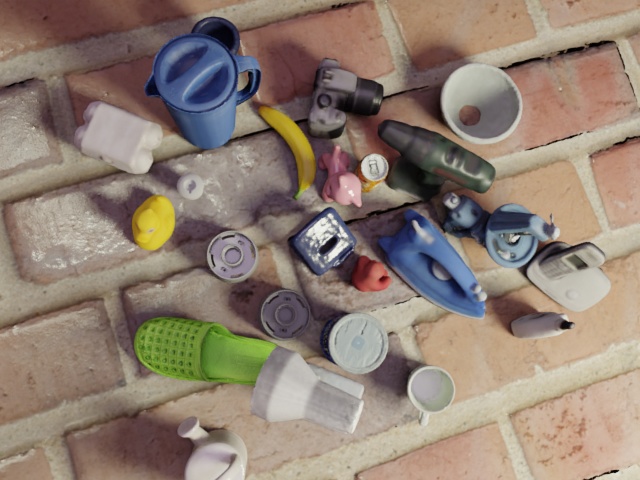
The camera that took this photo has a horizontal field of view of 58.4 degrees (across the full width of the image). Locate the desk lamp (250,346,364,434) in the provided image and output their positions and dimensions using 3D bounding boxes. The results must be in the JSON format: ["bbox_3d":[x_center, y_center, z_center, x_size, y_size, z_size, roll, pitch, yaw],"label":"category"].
[{"bbox_3d":[-0.014,0.263,0.974,0.203,0.213,0.118,21,81,-3],"label":"desk lamp"}]

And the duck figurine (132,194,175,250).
[{"bbox_3d":[-0.308,-0.036,1.044,0.077,0.086,0.105,18,81,-4],"label":"duck figurine"}]

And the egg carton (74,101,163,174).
[{"bbox_3d":[-0.374,-0.189,1.065,0.150,0.069,0.107,20,81,-4],"label":"egg carton"}]

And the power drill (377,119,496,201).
[{"bbox_3d":[0.194,-0.139,1.055,0.229,0.208,0.076,19,81,-4],"label":"power drill"}]

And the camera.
[{"bbox_3d":[0.051,-0.272,1.110,0.137,0.100,0.143,10,81,-5],"label":"camera"}]

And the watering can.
[{"bbox_3d":[-0.179,0.379,0.949,0.173,0.194,0.101,38,80,0],"label":"watering can"}]

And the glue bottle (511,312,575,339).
[{"bbox_3d":[0.423,0.157,1.060,0.078,0.173,0.037,-21,85,-9],"label":"glue bottle"}]

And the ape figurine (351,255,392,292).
[{"bbox_3d":[0.098,0.063,1.076,0.076,0.092,0.078,-26,86,-9],"label":"ape figurine"}]

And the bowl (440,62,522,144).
[{"bbox_3d":[0.313,-0.264,1.153,0.167,0.074,0.167,1,82,-7],"label":"bowl"}]

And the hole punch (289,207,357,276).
[{"bbox_3d":[0.010,0.004,1.074,0.109,0.091,0.101,-42,89,-10],"label":"hole punch"}]

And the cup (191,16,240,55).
[{"bbox_3d":[-0.189,-0.354,1.096,0.092,0.095,0.118,-38,88,-10],"label":"cup"}]

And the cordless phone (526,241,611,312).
[{"bbox_3d":[0.490,0.064,1.075,0.147,0.185,0.094,36,80,-1],"label":"cordless phone"}]

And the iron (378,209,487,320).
[{"bbox_3d":[0.237,0.055,1.068,0.258,0.141,0.119,43,80,0],"label":"iron"}]

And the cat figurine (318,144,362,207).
[{"bbox_3d":[0.040,-0.117,1.080,0.067,0.117,0.128,-8,83,-7],"label":"cat figurine"}]

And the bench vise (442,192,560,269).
[{"bbox_3d":[0.324,-0.018,1.048,0.207,0.219,0.121,13,81,-5],"label":"bench vise"}]
